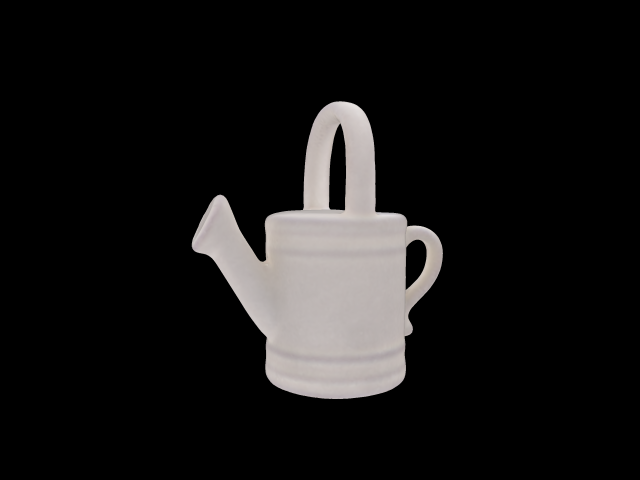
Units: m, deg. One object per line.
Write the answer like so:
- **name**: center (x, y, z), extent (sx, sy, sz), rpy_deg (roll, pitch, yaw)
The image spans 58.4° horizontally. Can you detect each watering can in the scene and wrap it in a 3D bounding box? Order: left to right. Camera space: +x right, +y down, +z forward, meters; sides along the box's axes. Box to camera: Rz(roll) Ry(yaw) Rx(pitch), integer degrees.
- **watering can**: center (0.004, 0.002, 0.398), extent (0.173, 0.194, 0.100), rpy_deg (-4, 6, -40)
